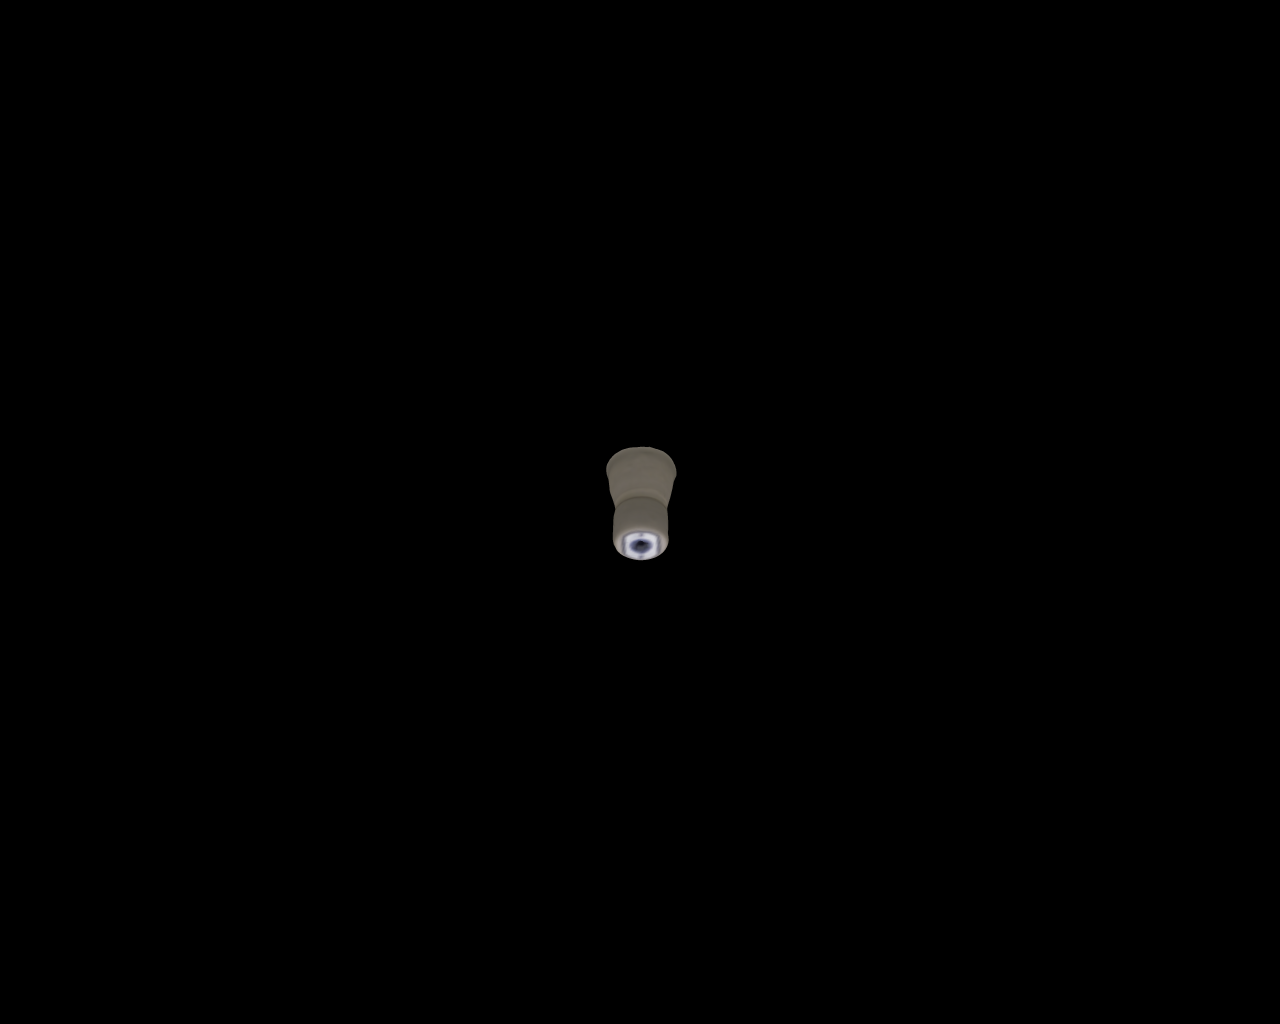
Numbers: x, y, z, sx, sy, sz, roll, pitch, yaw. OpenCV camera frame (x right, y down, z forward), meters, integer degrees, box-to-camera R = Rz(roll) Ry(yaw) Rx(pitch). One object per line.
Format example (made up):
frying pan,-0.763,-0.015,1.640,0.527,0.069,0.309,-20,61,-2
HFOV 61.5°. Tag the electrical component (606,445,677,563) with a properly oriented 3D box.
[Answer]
electrical component,0.001,-0.003,0.650,0.044,0.065,0.044,0,-40,0
